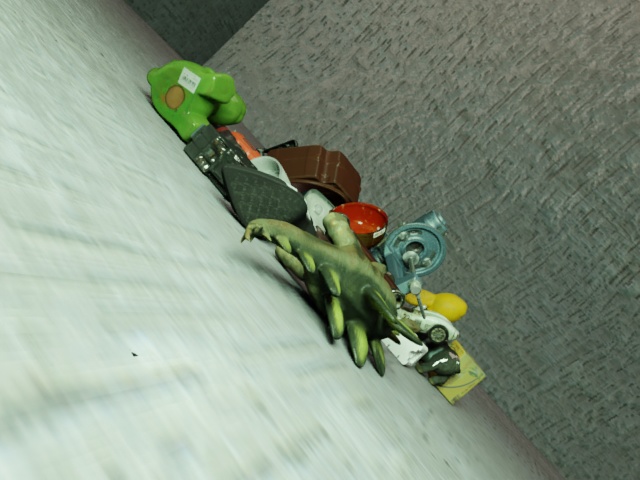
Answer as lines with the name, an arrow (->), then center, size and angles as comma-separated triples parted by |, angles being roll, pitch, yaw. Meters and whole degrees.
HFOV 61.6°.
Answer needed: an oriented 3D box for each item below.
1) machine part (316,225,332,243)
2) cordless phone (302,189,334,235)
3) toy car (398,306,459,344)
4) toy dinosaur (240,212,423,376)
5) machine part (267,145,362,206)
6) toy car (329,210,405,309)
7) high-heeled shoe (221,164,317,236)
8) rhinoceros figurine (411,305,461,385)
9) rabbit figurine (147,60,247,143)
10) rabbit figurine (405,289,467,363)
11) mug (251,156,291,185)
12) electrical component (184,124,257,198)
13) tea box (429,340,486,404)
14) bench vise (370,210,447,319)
machine part -> 0.030, 0.055, 0.971 | 0.179, 0.056, 0.179 | 48, 5, -6
cordless phone -> -0.002, -0.004, 1.123 | 0.146, 0.089, 0.184 | 45, 24, -33
toy car -> 0.176, 0.153, 1.061 | 0.202, 0.056, 0.073 | 17, 5, 5
toy dinosaur -> 0.034, 0.059, 0.682 | 0.470, 0.105, 0.199 | 36, 15, -46
machine part -> -0.022, -0.127, 1.222 | 0.201, 0.087, 0.201 | -1, -23, 26
toy car -> 0.070, 0.036, 0.880 | 0.202, 0.053, 0.089 | 49, 12, -21
high-heeled shoe -> -0.074, -0.052, 0.781 | 0.248, 0.086, 0.145 | 49, -1, -41
rhinoceros figurine -> 0.230, 0.212, 1.130 | 0.073, 0.112, 0.190 | 43, 14, -30
rabbit figurine -> -0.200, -0.227, 0.898 | 0.159, 0.121, 0.170 | 26, 12, 19
rabbit figurine -> 0.261, 0.185, 1.269 | 0.162, 0.173, 0.121 | 54, 11, 23
mug -> -0.080, -0.070, 0.911 | 0.107, 0.081, 0.109 | 51, 23, -56
electrical component -> -0.139, -0.111, 0.808 | 0.134, 0.058, 0.115 | 49, 3, 16
tea box -> 0.296, 0.286, 1.184 | 0.068, 0.098, 0.169 | 48, 3, 5
bench vise -> 0.150, 0.041, 1.033 | 0.128, 0.224, 0.241 | 59, 16, -24
